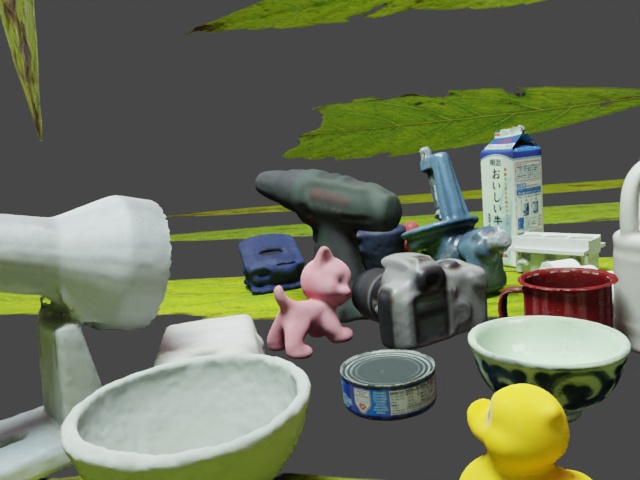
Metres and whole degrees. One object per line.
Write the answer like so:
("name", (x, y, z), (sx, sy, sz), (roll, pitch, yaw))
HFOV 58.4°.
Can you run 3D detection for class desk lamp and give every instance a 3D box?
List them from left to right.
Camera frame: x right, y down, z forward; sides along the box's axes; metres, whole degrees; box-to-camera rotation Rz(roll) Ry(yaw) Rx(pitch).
("desk lamp", (-0.224, 0.073, 0.480), (0.204, 0.213, 0.117), (-14, 12, -41))

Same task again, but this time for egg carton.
("egg carton", (-0.104, 0.122, 0.554), (0.107, 0.069, 0.150), (-7, 9, -10))

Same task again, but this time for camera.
("camera", (0.111, 0.061, 0.703), (0.143, 0.101, 0.136), (-11, 10, -29))

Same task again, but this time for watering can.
("watering can", (0.350, 0.011, 0.565), (0.101, 0.194, 0.172), (-10, 10, -26))

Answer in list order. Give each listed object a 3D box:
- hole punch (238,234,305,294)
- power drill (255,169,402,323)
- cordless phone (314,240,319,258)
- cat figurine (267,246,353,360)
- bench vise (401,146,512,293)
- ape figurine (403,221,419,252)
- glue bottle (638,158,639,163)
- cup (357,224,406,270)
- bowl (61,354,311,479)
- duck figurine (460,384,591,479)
("hole punch", (-0.082, 0.039, 1.007), (0.109, 0.091, 0.101), (-8, 9, -17))
("power drill", (0.007, 0.003, 0.795), (0.228, 0.208, 0.076), (1, 11, 35))
("cordless phone", (0.041, -0.024, 1.024), (0.094, 0.185, 0.148), (-3, 9, 18))
("cat figurine", (-0.007, 0.067, 0.688), (0.128, 0.118, 0.067), (-14, 12, -43))
("bench vise", (0.209, -0.034, 0.862), (0.122, 0.220, 0.206), (-14, 12, -42))
("ape figurine", (0.166, 0.011, 1.020), (0.078, 0.092, 0.076), (-8, 9, -14))
("glue bottle", (0.488, -0.039, 0.863), (0.078, 0.173, 0.037), (-9, 10, -21))
("cup", (0.091, 0.027, 0.959), (0.118, 0.095, 0.091), (-11, 10, -30))
("bowl", (-0.085, 0.142, 0.399), (0.167, 0.075, 0.167), (-6, 9, 1))
("duck figurine", (0.122, 0.127, 0.324), (0.078, 0.086, 0.104), (-11, 10, -28))
